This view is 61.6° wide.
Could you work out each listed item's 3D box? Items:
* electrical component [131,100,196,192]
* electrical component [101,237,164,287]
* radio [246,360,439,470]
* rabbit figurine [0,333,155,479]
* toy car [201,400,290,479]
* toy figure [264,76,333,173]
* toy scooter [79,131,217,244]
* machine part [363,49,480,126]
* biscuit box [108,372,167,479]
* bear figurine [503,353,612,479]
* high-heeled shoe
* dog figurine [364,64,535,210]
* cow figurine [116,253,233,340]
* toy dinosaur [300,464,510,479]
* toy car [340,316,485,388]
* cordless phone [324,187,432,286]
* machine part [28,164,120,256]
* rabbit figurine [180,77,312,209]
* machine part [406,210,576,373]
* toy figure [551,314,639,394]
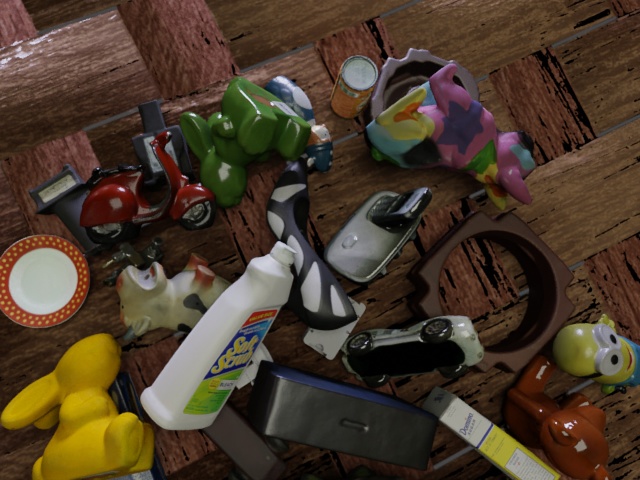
[{"bbox_3d":[-0.233,-0.136,0.781,0.075,0.048,0.119,-20,85,-8],"label":"electrical component"},{"bbox_3d":[-0.258,0.036,0.736,0.045,0.102,0.078,39,55,0],"label":"electrical component"},{"bbox_3d":[0.023,0.224,0.698,0.229,0.131,0.073,20,81,-17],"label":"radio"},{"bbox_3d":[-0.285,0.203,0.655,0.162,0.121,0.173,-10,69,4],"label":"rabbit figurine"},{"bbox_3d":[-0.131,0.255,0.738,0.202,0.053,0.089,42,75,5],"label":"toy car"},{"bbox_3d":[-0.026,-0.170,0.798,0.064,0.058,0.154,-33,85,-29],"label":"toy figure"},{"bbox_3d":[-0.235,-0.070,0.717,0.184,0.075,0.135,-10,98,-2],"label":"toy scooter"},{"bbox_3d":[0.155,-0.200,0.823,0.179,0.056,0.179,1,83,-7],"label":"machine part"},{"bbox_3d":[-0.258,0.284,0.718,0.063,0.059,0.202,-22,85,-8],"label":"biscuit box"},{"bbox_3d":[0.326,0.236,0.713,0.132,0.196,0.120,-43,85,-10],"label":"bear figurine"},{"bbox_3d":[-0.002,-0.002,0.744,0.145,0.086,0.248,9,72,11],"label":"high-heeled shoe"},{"bbox_3d":[0.189,-0.117,0.737,0.191,0.108,0.219,-39,92,-11],"label":"dog figurine"},{"bbox_3d":[-0.177,0.087,0.714,0.194,0.086,0.127,31,94,-32],"label":"cow figurine"},{"bbox_3d":[0.061,0.343,0.671,0.471,0.198,0.105,3,84,-13],"label":"toy dinosaur"},{"bbox_3d":[0.119,0.151,0.730,0.202,0.056,0.073,-17,110,32],"label":"toy car"},{"bbox_3d":[0.086,-0.006,0.727,0.089,0.184,0.146,42,81,-4],"label":"cordless phone"},{"bbox_3d":[-0.345,-0.036,0.764,0.084,0.039,0.139,-40,86,-17],"label":"machine part"},{"bbox_3d":[-0.126,-0.130,0.751,0.159,0.121,0.170,41,115,18],"label":"rabbit figurine"},{"bbox_3d":[0.244,0.074,0.782,0.201,0.087,0.201,-44,90,-9],"label":"machine part"},{"bbox_3d":[0.402,0.169,0.762,0.180,0.089,0.082,23,42,-40],"label":"toy figure"}]
